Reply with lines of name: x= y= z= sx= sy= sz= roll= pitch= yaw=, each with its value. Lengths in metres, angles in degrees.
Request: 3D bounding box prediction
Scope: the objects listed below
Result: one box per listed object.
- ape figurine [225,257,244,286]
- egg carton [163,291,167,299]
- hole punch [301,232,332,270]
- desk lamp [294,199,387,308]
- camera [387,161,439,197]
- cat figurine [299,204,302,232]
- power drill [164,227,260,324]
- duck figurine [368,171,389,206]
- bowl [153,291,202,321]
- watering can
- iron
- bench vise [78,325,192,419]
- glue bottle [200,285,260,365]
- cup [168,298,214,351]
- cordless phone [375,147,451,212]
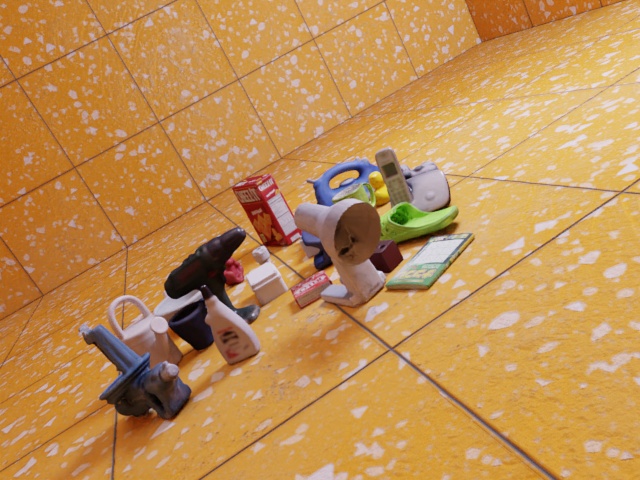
ape figurine: x=-0.256 y=0.078 z=1.619 sx=0.076 sy=0.092 sz=0.078 roll=-14 pitch=22 yaw=39
egg carton: x=-0.390 y=0.145 z=1.677 sx=0.107 sy=0.069 sz=0.150 roll=-23 pitch=18 yaw=17
hole punch: x=0.013 y=0.005 z=1.410 sx=0.101 sy=0.091 sz=0.108 roll=-28 pitch=17 yaw=2
desk lamp: x=0.041 y=0.020 z=1.111 sx=0.118 sy=0.214 sz=0.202 roll=-38 pitch=19 yaw=-27
camera: x=0.242 y=-0.158 z=1.506 sx=0.143 sy=0.101 sz=0.137 roll=-26 pitch=17 yaw=9
cat figurine: x=-0.026 y=-0.056 z=1.603 sx=0.067 sy=0.118 sz=0.127 roll=-36 pitch=18 yaw=-22
power drill: x=-0.226 y=0.101 z=1.304 sx=0.229 sy=0.209 sz=0.075 roll=-26 pitch=17 yaw=8
duck figurine: x=0.167 y=-0.152 z=1.632 sx=0.077 sy=0.086 sz=0.104 roll=-21 pitch=18 yaw=23
bowl: x=-0.348 y=0.178 z=1.506 sx=0.167 sy=0.075 sz=0.167 roll=-26 pitch=17 yaw=9
watering can: x=-0.395 y=0.209 z=1.284 sx=0.172 sy=0.194 sz=0.101 roll=-22 pitch=18 yaw=20
iron: x=0.089 y=-0.176 z=1.730 sx=0.258 sy=0.142 sz=0.118 roll=-30 pitch=17 yaw=-6
bench vise: x=-0.353 y=0.236 z=1.094 sx=0.207 sy=0.220 sz=0.121 roll=-23 pitch=18 yaw=18
glue bottle: x=-0.190 y=0.162 z=1.131 sx=0.078 sy=0.173 sz=0.037 roll=-26 pitch=17 yaw=9
cup: x=-0.277 y=0.195 z=1.308 sx=0.091 sy=0.095 sz=0.118 roll=-17 pitch=20 yaw=33
cordless phone: x=0.218 y=-0.146 z=1.362 sx=0.147 sy=0.185 sz=0.094 roll=-21 pitch=18 yaw=22
